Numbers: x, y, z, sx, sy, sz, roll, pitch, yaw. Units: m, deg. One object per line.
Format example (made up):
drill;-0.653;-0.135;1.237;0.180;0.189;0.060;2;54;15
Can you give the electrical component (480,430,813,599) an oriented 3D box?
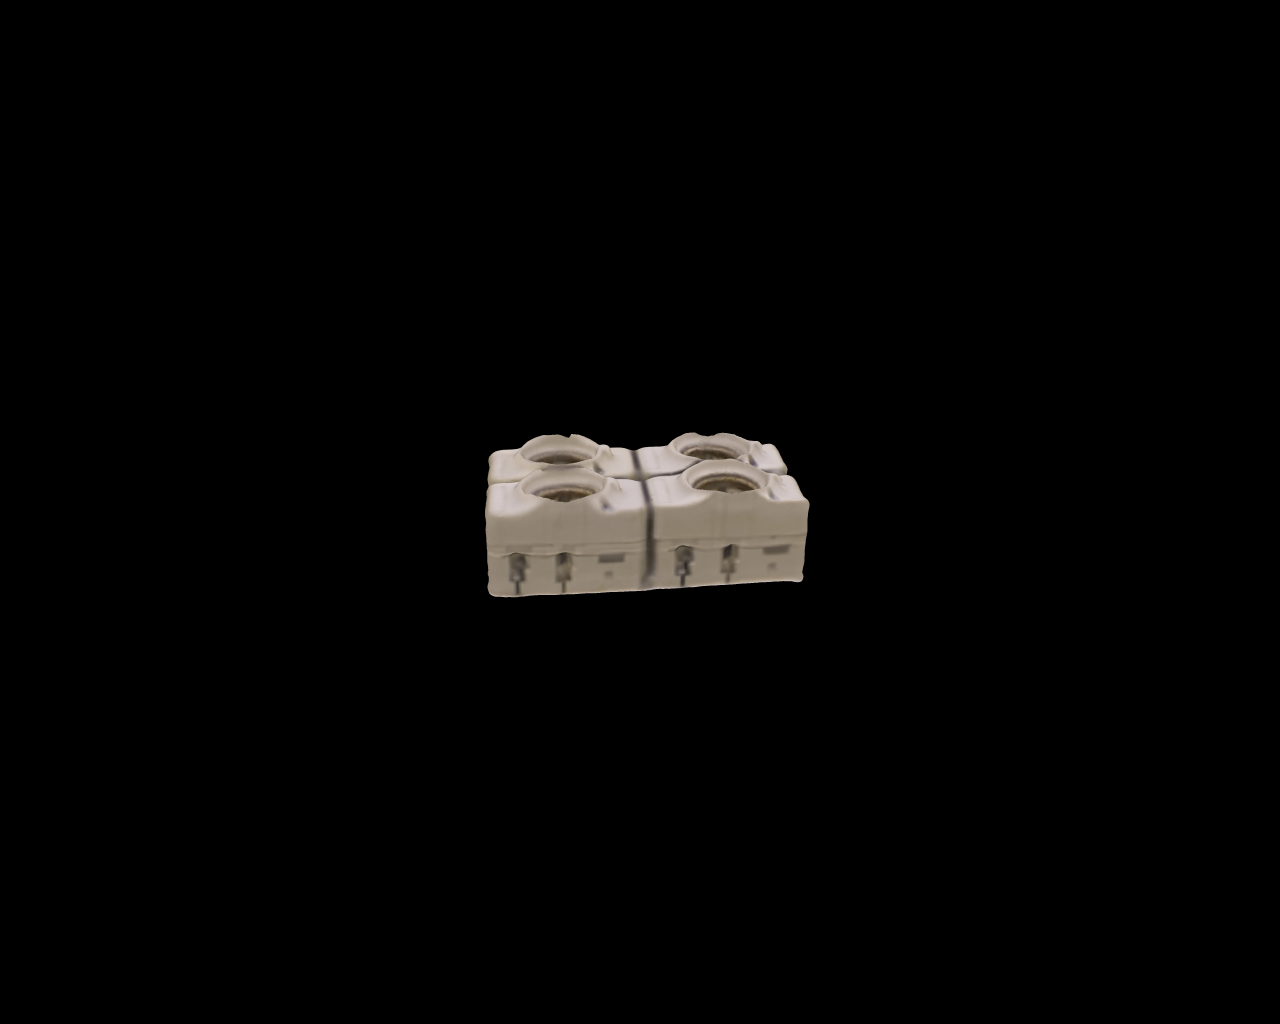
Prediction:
electrical component;0.001;-0.003;0.650;0.186;0.060;0.105;-2;24;-5
